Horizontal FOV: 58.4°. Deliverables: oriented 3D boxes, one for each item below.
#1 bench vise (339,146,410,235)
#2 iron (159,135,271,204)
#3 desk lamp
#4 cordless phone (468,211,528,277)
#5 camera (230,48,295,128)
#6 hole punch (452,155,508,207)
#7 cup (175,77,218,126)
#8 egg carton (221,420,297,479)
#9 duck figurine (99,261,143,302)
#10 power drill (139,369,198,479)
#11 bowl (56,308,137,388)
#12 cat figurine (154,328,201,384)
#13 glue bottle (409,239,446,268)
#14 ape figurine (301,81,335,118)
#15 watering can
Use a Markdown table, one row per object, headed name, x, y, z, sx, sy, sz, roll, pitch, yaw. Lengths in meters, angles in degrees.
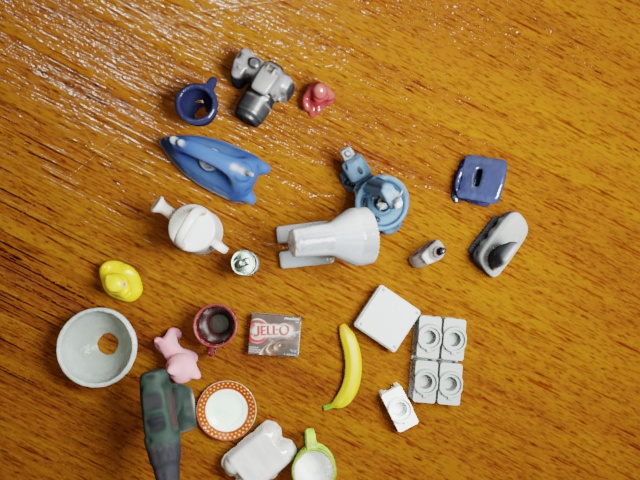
| name | x | y | z | sx | sy | sz | roll | pitch | yaw |
| --- | --- | --- | --- | --- | --- | --- | --- | --- | --- |
| bench vise | 0.105 | -0.103 | 1.208 | 0.207 | 0.219 | 0.121 | 37 | 85 | 0 |
| iron | -0.242 | -0.175 | 1.234 | 0.258 | 0.141 | 0.119 | 24 | 85 | -1 |
| desk lamp | 0.011 | 0.004 | 1.199 | 0.203 | 0.213 | 0.118 | -8 | 86 | -3 |
| cordless phone | 0.407 | 0.005 | 1.234 | 0.094 | 0.185 | 0.148 | 34 | 85 | 0 |
| camera | -0.145 | -0.332 | 1.270 | 0.143 | 0.100 | 0.137 | 31 | 85 | 0 |
| hole punch | 0.357 | -0.133 | 1.287 | 0.101 | 0.091 | 0.109 | 14 | 86 | -2 |
| cup | -0.259 | -0.300 | 1.264 | 0.091 | 0.095 | 0.118 | 31 | 85 | 0 |
| egg carton | -0.130 | 0.467 | 1.233 | 0.150 | 0.069 | 0.107 | -40 | 89 | -5 |
| duck figurine | -0.437 | 0.089 | 1.234 | 0.077 | 0.086 | 0.104 | -44 | 89 | -5 |
| power drill | -0.305 | 0.371 | 1.160 | 0.075 | 0.208 | 0.230 | -14 | 87 | -3 |
| bowl | -0.467 | 0.228 | 1.228 | 0.167 | 0.074 | 0.167 | 0 | 86 | -3 |
| cat figurine | -0.306 | 0.252 | 1.214 | 0.067 | 0.117 | 0.128 | -39 | 89 | -5 |
| glue bottle | 0.241 | 0.028 | 1.229 | 0.078 | 0.173 | 0.037 | -36 | 88 | -4 |
| ape figurine | -0.004 | -0.324 | 1.281 | 0.078 | 0.092 | 0.076 | -3 | 86 | -3 |
| watering can | -0.271 | -0.026 | 1.196 | 0.173 | 0.194 | 0.101 | 12 | 86 | -2 |
